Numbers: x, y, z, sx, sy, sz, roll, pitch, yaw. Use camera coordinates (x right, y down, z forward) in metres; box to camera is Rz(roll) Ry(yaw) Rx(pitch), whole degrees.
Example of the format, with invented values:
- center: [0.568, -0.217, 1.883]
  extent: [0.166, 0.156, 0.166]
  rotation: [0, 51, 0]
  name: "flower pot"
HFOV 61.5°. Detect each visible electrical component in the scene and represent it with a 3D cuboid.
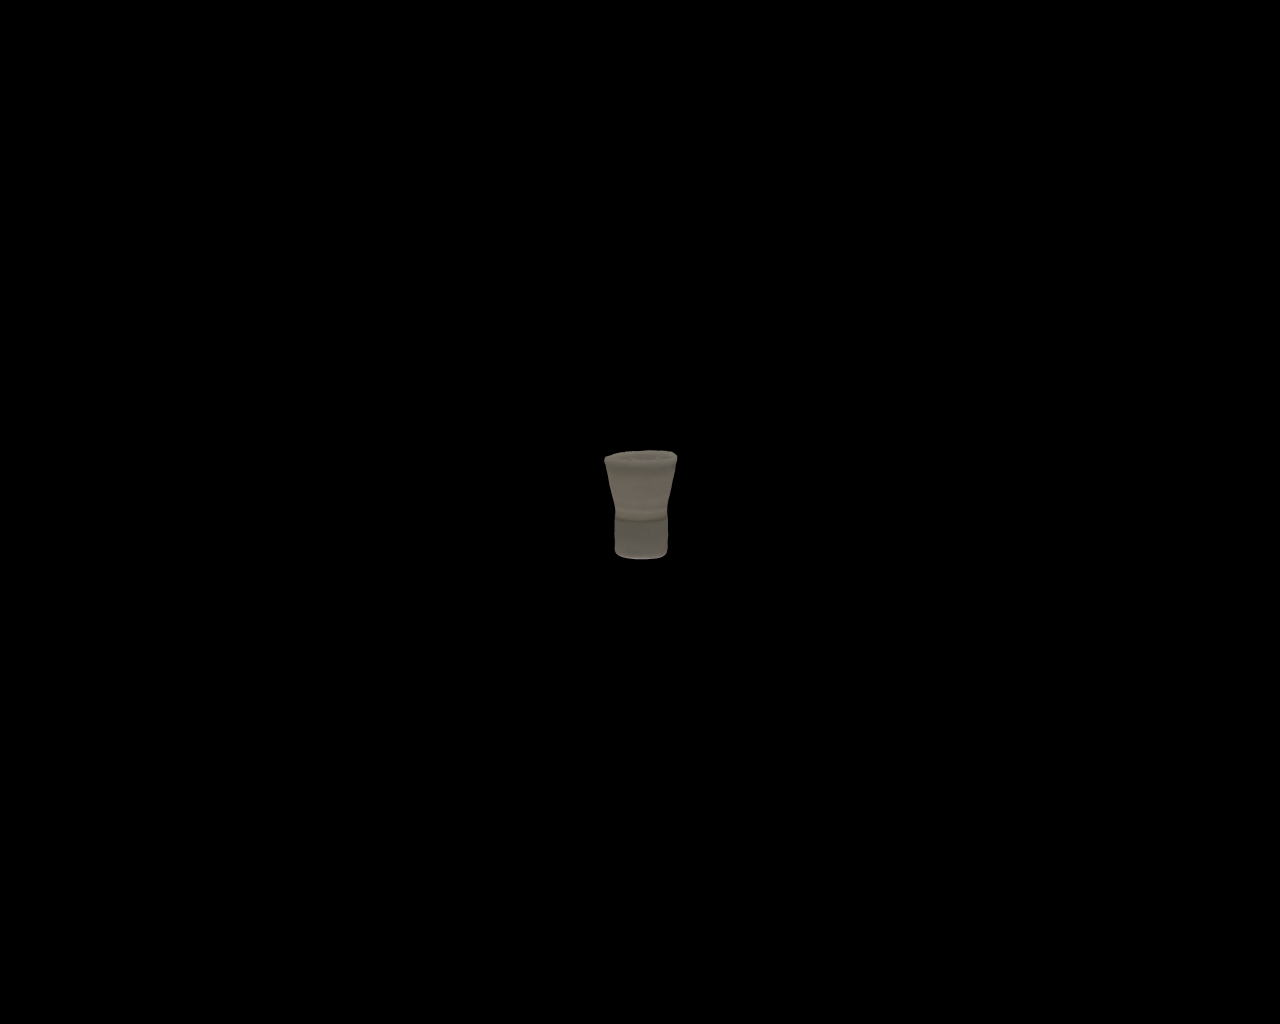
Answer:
- center: [0.001, -0.003, 0.650]
  extent: [0.044, 0.065, 0.044]
  rotation: [0, 11, 0]
  name: "electrical component"
